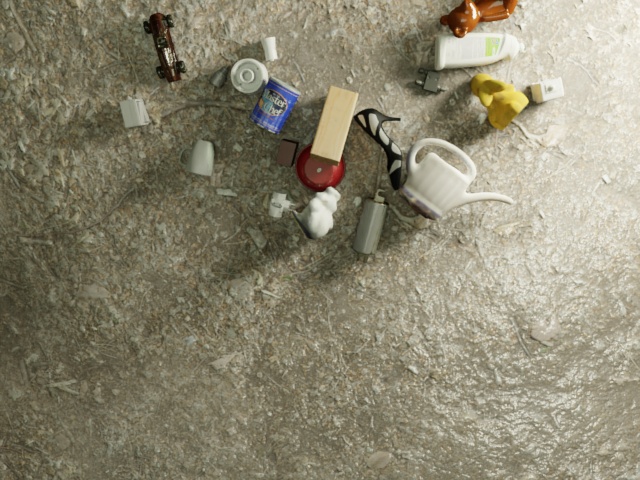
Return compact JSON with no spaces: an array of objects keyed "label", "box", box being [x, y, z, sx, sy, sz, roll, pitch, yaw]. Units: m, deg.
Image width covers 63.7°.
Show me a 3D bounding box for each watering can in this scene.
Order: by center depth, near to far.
[{"label":"watering can","box":[0.389,-0.150,1.550,0.347,0.105,0.222,38,104,-3]}]

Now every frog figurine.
[{"label":"frog figurine","box":[0.005,-0.080,1.594,0.159,0.125,0.135,-32,133,2]}]
